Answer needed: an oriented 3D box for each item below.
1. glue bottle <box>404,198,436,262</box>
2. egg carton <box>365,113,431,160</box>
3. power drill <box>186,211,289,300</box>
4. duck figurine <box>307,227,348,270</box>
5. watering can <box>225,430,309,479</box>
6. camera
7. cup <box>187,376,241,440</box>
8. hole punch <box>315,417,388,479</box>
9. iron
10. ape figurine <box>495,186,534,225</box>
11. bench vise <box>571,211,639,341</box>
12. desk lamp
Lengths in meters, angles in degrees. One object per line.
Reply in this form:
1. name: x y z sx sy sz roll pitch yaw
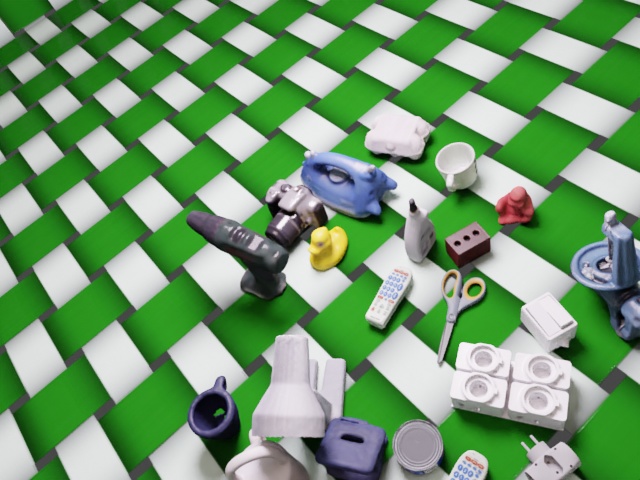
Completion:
1. glue bottle: 0.197 -0.029 1.156 0.037 0.173 0.078 26 67 31
2. egg carton: 0.186 -0.248 1.378 0.150 0.069 0.107 11 60 24
3. power drill: -0.156 0.035 1.200 0.228 0.209 0.076 18 63 27
4. duck figurine: 0.011 0.004 1.246 0.077 0.086 0.105 30 69 32
5. watering can: -0.085 0.389 0.938 0.101 0.194 0.172 -43 55 -14
6. camera: -0.077 -0.060 1.309 0.142 0.101 0.137 27 68 31
7. cup: -0.186 0.324 1.077 0.091 0.095 0.118 -2 56 16
8. hole punch: 0.054 0.356 0.983 0.108 0.091 0.101 5 58 21
9. iron: 0.040 -0.152 1.311 0.257 0.142 0.119 21 65 29
10. ape figurine: 0.404 -0.076 1.176 0.076 0.092 0.077 -42 54 -13
11. bench vise: 0.521 0.055 0.966 0.121 0.220 0.206 -39 54 -11
12. desk lamp: -0.034 0.267 0.995 0.117 0.214 0.203 -4 55 15
